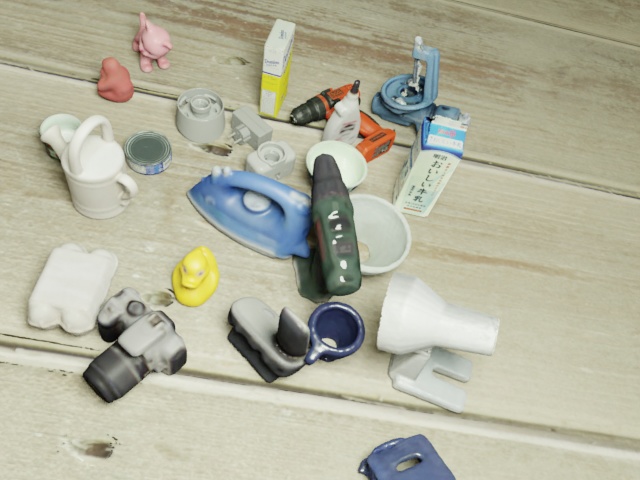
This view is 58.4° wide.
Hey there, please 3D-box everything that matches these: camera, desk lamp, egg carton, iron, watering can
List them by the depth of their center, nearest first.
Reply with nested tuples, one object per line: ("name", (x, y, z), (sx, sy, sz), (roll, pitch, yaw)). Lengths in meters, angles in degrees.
("camera", (-0.288, 0.159, 0.848), (0.143, 0.101, 0.137), (40, 58, 13))
("desk lamp", (0.172, 0.156, 0.887), (0.203, 0.213, 0.118), (21, 56, 1))
("egg carton", (-0.386, 0.075, 0.898), (0.107, 0.069, 0.150), (11, 56, -5))
("watering can", (-0.383, -0.130, 0.955), (0.173, 0.194, 0.101), (11, 56, -5))
("iron", (-0.117, -0.071, 1.010), (0.258, 0.141, 0.119), (22, 56, 2))

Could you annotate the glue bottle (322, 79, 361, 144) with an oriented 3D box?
("glue bottle", (0.054, -0.253, 1.146), (0.078, 0.173, 0.037), (-24, 66, -25))

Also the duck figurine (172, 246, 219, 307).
("duck figurine", (-0.205, 0.048, 0.947), (0.077, 0.086, 0.104), (14, 56, -4))

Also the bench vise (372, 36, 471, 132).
("bench vise", (0.227, -0.314, 1.196), (0.207, 0.219, 0.121), (13, 56, -4))

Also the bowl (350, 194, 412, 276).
("bowl", (0.078, 0.002, 1.048), (0.167, 0.075, 0.167), (6, 57, -9))

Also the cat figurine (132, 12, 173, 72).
("cat figurine", (-0.350, -0.418, 1.193), (0.067, 0.118, 0.127), (-18, 64, -22))

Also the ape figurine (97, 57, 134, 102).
("ape figurine", (-0.408, -0.324, 1.135), (0.076, 0.092, 0.078), (42, 59, 15))

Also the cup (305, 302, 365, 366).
("cup", (0.011, 0.167, 0.915), (0.091, 0.095, 0.118), (37, 58, 12))

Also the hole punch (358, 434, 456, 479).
("hole punch", (0.125, 0.339, 0.833), (0.109, 0.091, 0.101), (-15, 62, -21))

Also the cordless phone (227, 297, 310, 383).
("cordless phone", (-0.070, 0.126, 0.868), (0.147, 0.185, 0.094), (40, 58, 14))

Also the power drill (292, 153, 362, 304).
("power drill", (0.009, 0.003, 0.950), (0.076, 0.208, 0.229), (-5, 59, -15))
